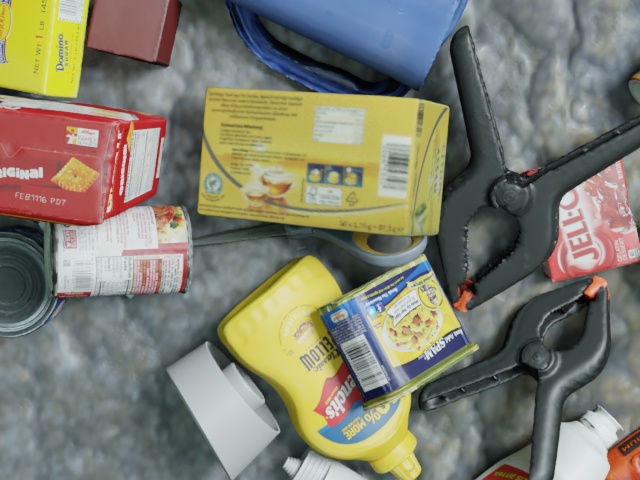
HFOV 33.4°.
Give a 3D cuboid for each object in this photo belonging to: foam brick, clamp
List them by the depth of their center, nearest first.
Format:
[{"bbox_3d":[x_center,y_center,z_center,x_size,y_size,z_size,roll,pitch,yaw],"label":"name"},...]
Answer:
[{"bbox_3d":[-0.135,-0.159,0.785,0.053,0.078,0.051,14,96,-2],"label":"foam brick"},{"bbox_3d":[0.135,-0.046,0.793,0.164,0.036,0.210,29,112,3],"label":"clamp"},{"bbox_3d":[0.158,0.096,0.823,0.120,0.039,0.171,27,73,22],"label":"clamp"}]

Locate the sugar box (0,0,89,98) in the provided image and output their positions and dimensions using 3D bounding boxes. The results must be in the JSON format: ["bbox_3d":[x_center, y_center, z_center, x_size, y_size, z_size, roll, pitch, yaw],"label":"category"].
[{"bbox_3d":[-0.252,-0.162,0.770,0.176,0.048,0.093,12,98,20],"label":"sugar box"}]

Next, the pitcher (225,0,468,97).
[{"bbox_3d":[-0.013,-0.202,0.761,0.243,0.145,0.149,22,85,1],"label":"pitcher"}]

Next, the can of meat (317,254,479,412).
[{"bbox_3d":[0.057,0.067,0.798,0.101,0.058,0.084,-25,86,-40],"label":"can of meat"}]

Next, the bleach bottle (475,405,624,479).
[{"bbox_3d":[0.135,0.224,0.836,0.251,0.103,0.068,-45,109,-1],"label":"bleach bottle"}]

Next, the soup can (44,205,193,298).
[{"bbox_3d":[-0.152,0.009,0.798,0.102,0.069,0.068,-2,99,-19],"label":"soup can"}]

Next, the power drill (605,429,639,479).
[{"bbox_3d":[0.260,0.197,0.777,0.184,0.187,0.057,-34,98,3],"label":"power drill"}]

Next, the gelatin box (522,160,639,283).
[{"bbox_3d":[0.203,-0.018,0.825,0.073,0.030,0.089,-14,97,3],"label":"gelatin box"}]

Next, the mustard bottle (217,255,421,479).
[{"bbox_3d":[0.014,0.112,0.829,0.096,0.058,0.191,-41,97,-16],"label":"mustard bottle"}]

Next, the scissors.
[{"bbox_3d":[-0.005,0.001,0.810,0.202,0.096,0.016,-19,135,1],"label":"scissors"}]

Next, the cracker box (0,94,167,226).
[{"bbox_3d":[-0.203,-0.060,0.730,0.164,0.213,0.072,7,97,-1],"label":"cracker box"}]

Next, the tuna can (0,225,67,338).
[{"bbox_3d":[-0.241,0.033,0.835,0.086,0.034,0.086,0,97,1],"label":"tuna can"}]

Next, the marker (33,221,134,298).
[{"bbox_3d":[-0.190,0.002,0.837,0.121,0.020,0.020,38,97,-5],"label":"marker"}]
